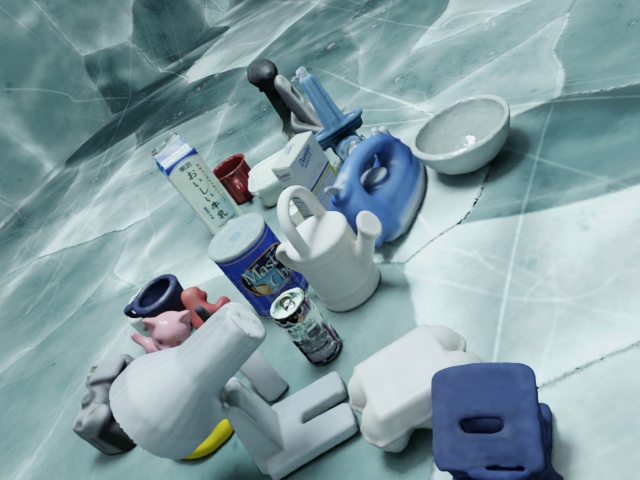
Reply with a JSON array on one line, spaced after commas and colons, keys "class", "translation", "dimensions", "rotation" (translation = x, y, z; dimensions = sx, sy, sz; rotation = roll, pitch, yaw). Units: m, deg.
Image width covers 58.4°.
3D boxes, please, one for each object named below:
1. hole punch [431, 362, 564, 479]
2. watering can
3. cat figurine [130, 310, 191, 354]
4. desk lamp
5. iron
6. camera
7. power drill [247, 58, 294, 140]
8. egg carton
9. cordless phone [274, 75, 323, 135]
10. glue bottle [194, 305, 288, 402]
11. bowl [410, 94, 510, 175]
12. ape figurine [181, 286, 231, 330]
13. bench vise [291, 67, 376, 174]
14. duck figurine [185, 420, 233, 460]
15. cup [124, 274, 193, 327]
[{"class": "hole punch", "translation": [0.162, 0.177, 0.540], "dimensions": [0.108, 0.091, 0.101], "rotation": [-13, 38, 31]}, {"class": "watering can", "translation": [0.008, 0.001, 0.819], "dimensions": [0.172, 0.194, 0.101], "rotation": [-25, 33, 15]}, {"class": "cat figurine", "translation": [-0.249, 0.158, 0.922], "dimensions": [0.127, 0.118, 0.067], "rotation": [-14, 37, 29]}, {"class": "desk lamp", "translation": [-0.098, 0.178, 0.662], "dimensions": [0.203, 0.214, 0.117], "rotation": [-32, 32, 4]}, {"class": "iron", "translation": [0.090, -0.105, 0.935], "dimensions": [0.118, 0.142, 0.259], "rotation": [-4, 43, 40]}, {"class": "camera", "translation": [-0.290, 0.234, 0.874], "dimensions": [0.136, 0.101, 0.143], "rotation": [-17, 36, 27]}, {"class": "power drill", "translation": [-0.101, -0.344, 1.369], "dimensions": [0.075, 0.209, 0.229], "rotation": [-36, 32, -3]}, {"class": "egg carton", "translation": [0.105, 0.161, 0.634], "dimensions": [0.150, 0.070, 0.107], "rotation": [-33, 32, 2]}, {"class": "cordless phone", "translation": [-0.038, -0.302, 1.276], "dimensions": [0.094, 0.185, 0.147], "rotation": [-27, 33, 13]}, {"class": "glue bottle", "translation": [-0.112, 0.143, 0.761], "dimensions": [0.037, 0.173, 0.077], "rotation": [-45, 33, -16]}, {"class": "bowl", "translation": [0.237, -0.159, 0.936], "dimensions": [0.167, 0.075, 0.167], "rotation": [-24, 33, 17]}, {"class": "ape figurine", "translation": [-0.194, 0.113, 0.955], "dimensions": [0.077, 0.092, 0.076], "rotation": [-8, 40, 36]}, {"class": "bench vise", "translation": [0.039, -0.219, 1.061], "dimensions": [0.121, 0.220, 0.206], "rotation": [-43, 32, -12]}, {"class": "duck figurine", "translation": [-0.178, 0.242, 0.773], "dimensions": [0.104, 0.086, 0.077], "rotation": [-26, 33, 14]}, {"class": "cup", "translation": [-0.276, 0.127, 1.009], "dimensions": [0.117, 0.095, 0.091], "rotation": [-27, 33, 13]}]
